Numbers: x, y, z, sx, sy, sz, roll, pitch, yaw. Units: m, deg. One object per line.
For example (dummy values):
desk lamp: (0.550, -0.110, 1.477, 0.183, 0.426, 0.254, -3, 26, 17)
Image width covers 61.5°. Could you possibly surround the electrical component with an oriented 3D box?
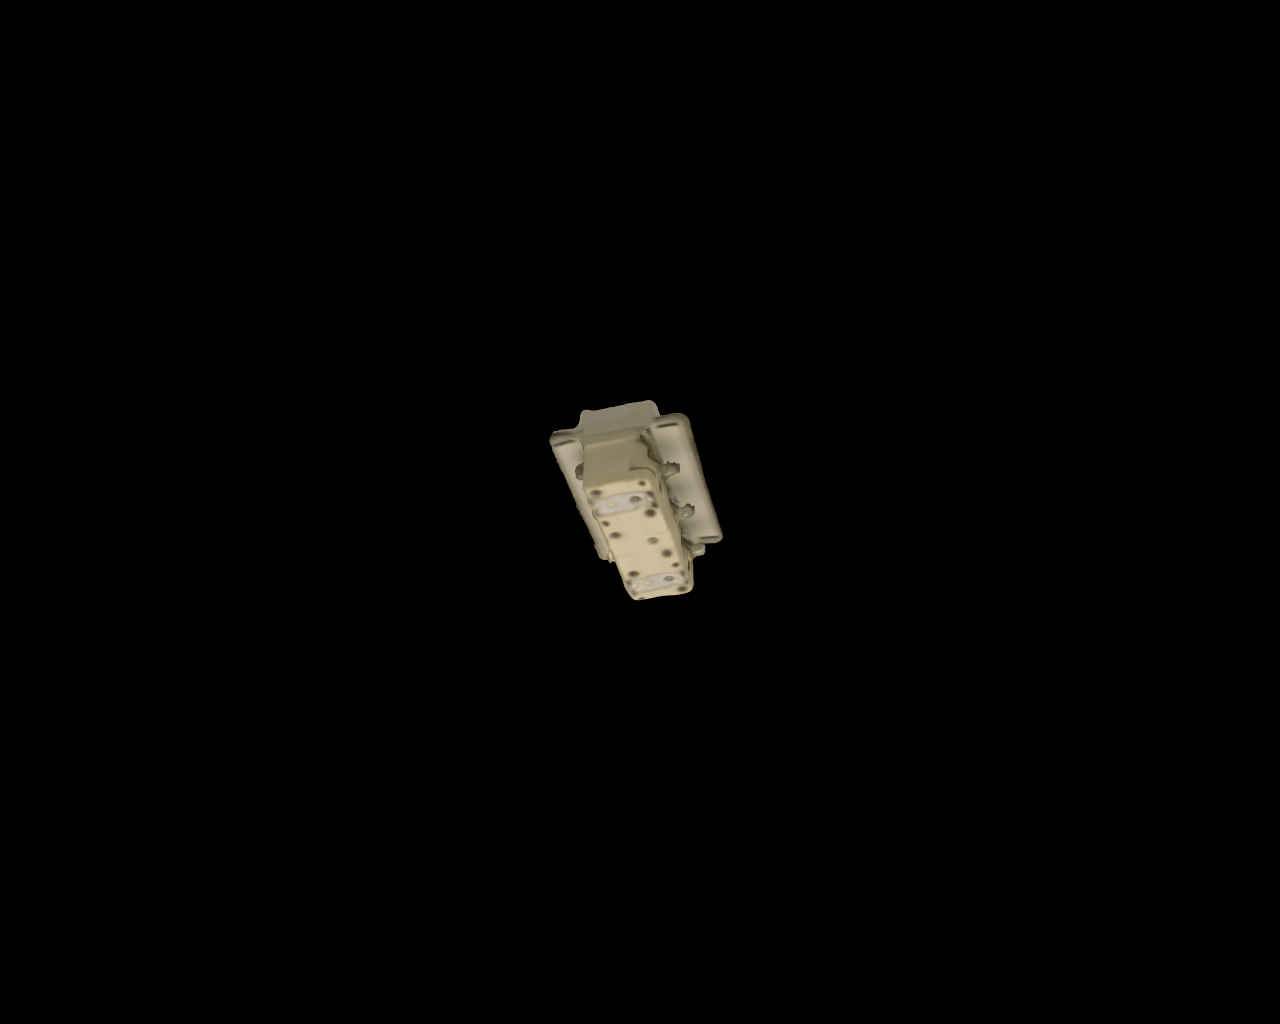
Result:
electrical component: (0.001, -0.003, 0.650, 0.079, 0.063, 0.121, -8, -39, 10)
